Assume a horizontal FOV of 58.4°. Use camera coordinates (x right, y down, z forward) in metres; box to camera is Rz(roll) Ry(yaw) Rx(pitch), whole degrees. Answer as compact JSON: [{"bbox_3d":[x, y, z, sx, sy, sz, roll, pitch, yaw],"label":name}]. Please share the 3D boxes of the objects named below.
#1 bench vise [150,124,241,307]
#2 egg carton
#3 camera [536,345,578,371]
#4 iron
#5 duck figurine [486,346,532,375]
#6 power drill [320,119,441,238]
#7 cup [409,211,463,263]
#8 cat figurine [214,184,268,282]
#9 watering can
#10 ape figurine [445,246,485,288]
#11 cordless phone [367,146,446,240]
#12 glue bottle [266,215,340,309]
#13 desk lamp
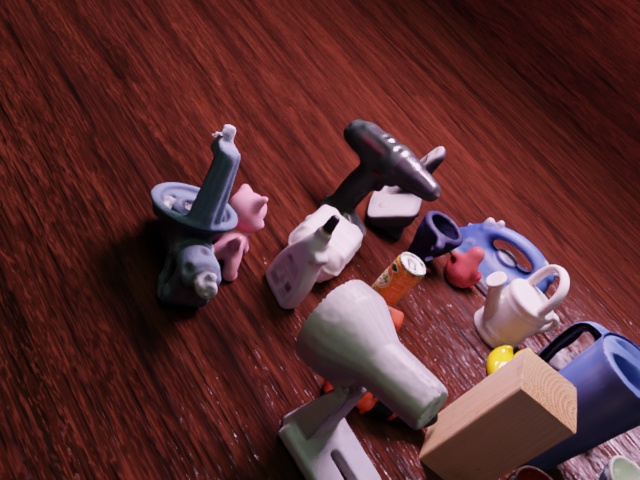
[{"bbox_3d":[-0.143,-0.028,0.755,0.122,0.219,0.207,-6,54,-45],"label":"bench vise"},{"bbox_3d":[0.009,0.004,0.985,0.107,0.069,0.150,39,35,1],"label":"egg carton"},{"bbox_3d":[0.472,0.278,1.065,0.143,0.100,0.137,33,35,-8],"label":"camera"},{"bbox_3d":[0.394,0.036,1.230,0.258,0.141,0.119,47,36,12],"label":"iron"},{"bbox_3d":[0.353,0.227,1.028,0.078,0.086,0.104,24,37,-19],"label":"duck figurine"},{"bbox_3d":[0.098,-0.101,1.060,0.076,0.208,0.229,-7,55,-45],"label":"power drill"},{"bbox_3d":[0.223,0.009,1.147,0.092,0.095,0.118,34,35,-5],"label":"cup"},{"bbox_3d":[-0.119,-0.021,0.857,0.067,0.117,0.128,29,36,-13],"label":"cat figurine"},{"bbox_3d":[0.385,0.120,1.081,0.173,0.194,0.100,13,42,-32],"label":"watering can"},{"bbox_3d":[0.304,0.050,1.176,0.076,0.092,0.077,-13,59,-48],"label":"ape figurine"},{"bbox_3d":[0.182,-0.106,1.161,0.094,0.185,0.147,32,36,-9],"label":"cordless phone"},{"bbox_3d":[-0.019,0.025,0.847,0.037,0.173,0.078,1,49,-41],"label":"glue bottle"},{"bbox_3d":[0.043,0.184,0.689,0.118,0.213,0.203,-12,58,-48],"label":"desk lamp"}]
